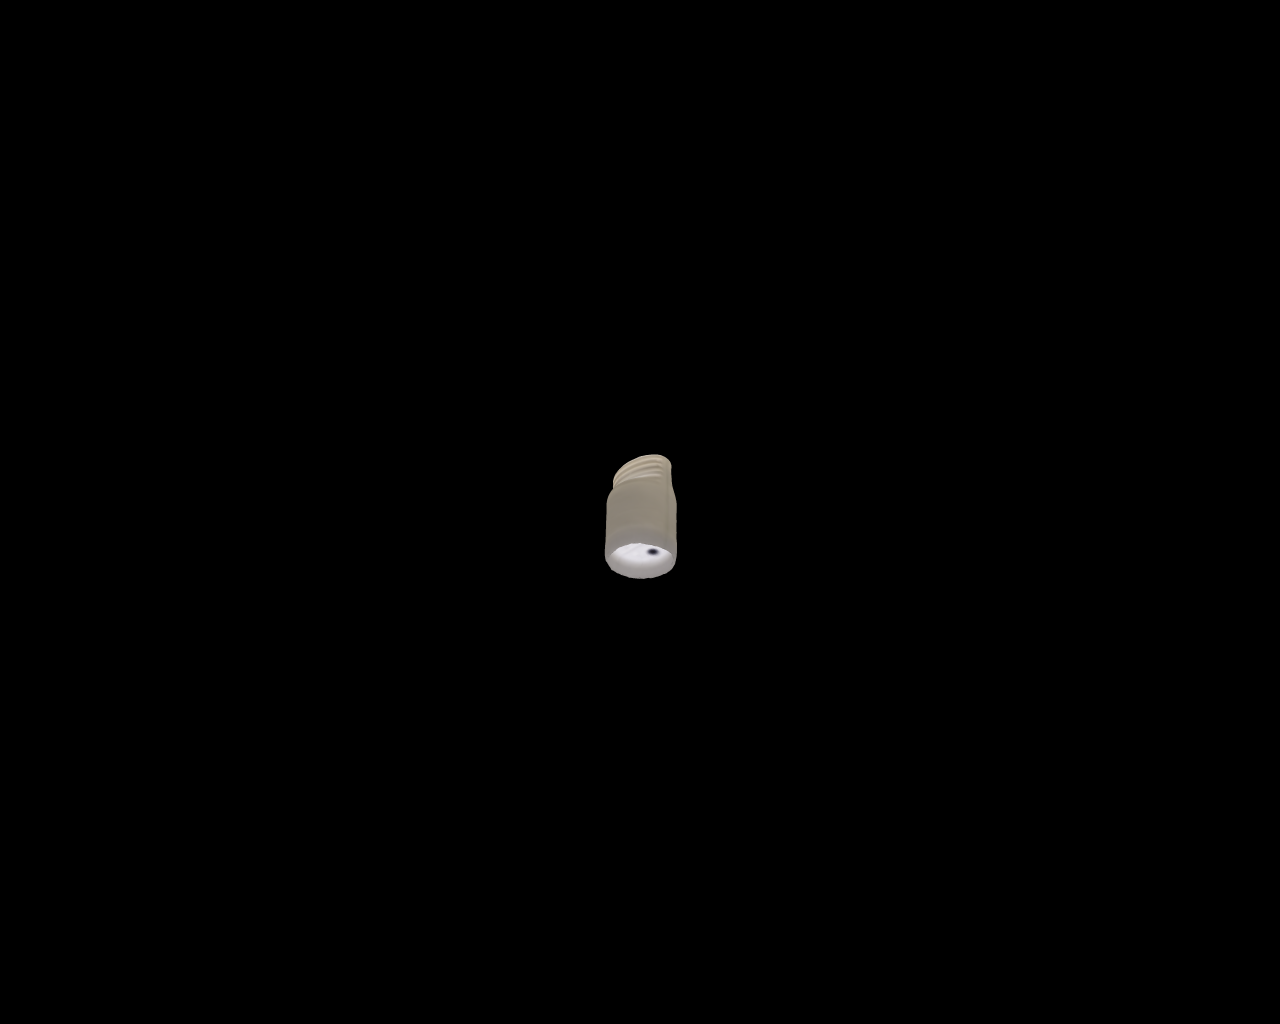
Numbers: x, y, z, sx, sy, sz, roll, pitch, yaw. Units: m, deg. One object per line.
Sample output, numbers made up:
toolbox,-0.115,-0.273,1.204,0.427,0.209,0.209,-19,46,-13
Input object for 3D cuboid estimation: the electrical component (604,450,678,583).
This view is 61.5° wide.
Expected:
electrical component,0.001,-0.003,0.650,0.043,0.081,0.043,0,-36,0
